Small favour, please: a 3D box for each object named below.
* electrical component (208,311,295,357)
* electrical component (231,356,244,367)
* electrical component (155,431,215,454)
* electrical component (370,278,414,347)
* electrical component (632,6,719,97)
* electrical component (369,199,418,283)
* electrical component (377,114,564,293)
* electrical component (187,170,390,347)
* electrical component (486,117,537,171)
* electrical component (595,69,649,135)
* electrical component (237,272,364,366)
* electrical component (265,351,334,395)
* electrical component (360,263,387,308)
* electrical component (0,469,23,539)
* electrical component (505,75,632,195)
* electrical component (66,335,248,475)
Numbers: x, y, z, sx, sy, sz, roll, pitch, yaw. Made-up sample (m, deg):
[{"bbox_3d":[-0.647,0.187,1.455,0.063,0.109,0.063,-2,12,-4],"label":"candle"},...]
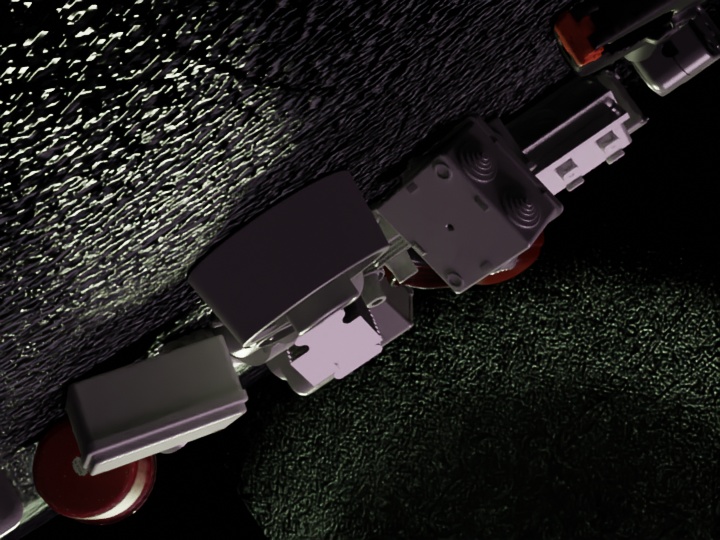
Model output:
[{"bbox_3d":[-0.074,0.028,0.747,0.077,0.044,0.079,-34,170,29],"label":"electrical component"},{"bbox_3d":[-0.123,0.069,0.908,0.046,0.040,0.040,-30,179,27],"label":"electrical component"},{"bbox_3d":[-0.185,0.124,0.947,0.138,0.052,0.074,-27,138,18],"label":"electrical component"},{"bbox_3d":[0.001,0.025,1.067,0.061,0.096,0.061,-36,-154,23],"label":"electrical component"},{"bbox_3d":[0.269,-0.188,0.918,0.059,0.053,0.095,-36,176,32],"label":"electrical component"},{"bbox_3d":[0.020,-0.020,0.817,0.048,0.062,0.048,-34,177,-2],"label":"electrical component"},{"bbox_3d":[0.071,-0.041,0.718,0.048,0.099,0.100,-48,-174,-39],"label":"electrical component"},{"bbox_3d":[-0.034,0.000,0.594,0.108,0.060,0.108,-35,176,-2],"label":"electrical component"},{"bbox_3d":[0.078,-0.068,0.817,0.100,0.048,0.099,-34,177,-3],"label":"electrical component"},{"bbox_3d":[0.228,-0.148,1.020,0.061,0.061,0.096,-35,177,21],"label":"electrical component"},{"bbox_3d":[-0.065,0.033,0.838,0.138,0.052,0.074,-37,176,41],"label":"electrical component"},{"bbox_3d":[-0.058,0.070,1.055,0.059,0.095,0.054,-37,176,34],"label":"electrical component"},{"bbox_3d":[0.000,0.000,0.865,0.048,0.062,0.048,-25,160,-9],"label":"electrical component"},{"bbox_3d":[-0.280,0.173,0.722,0.095,0.053,0.059,-31,175,-46],"label":"electrical component"},{"bbox_3d":[0.160,-0.102,0.901,0.121,0.063,0.078,-34,-144,6],"label":"electrical component"},{"bbox_3d":[-0.143,0.094,0.742,0.109,0.056,0.109,-18,171,-20],"label":"electrical component"}]
